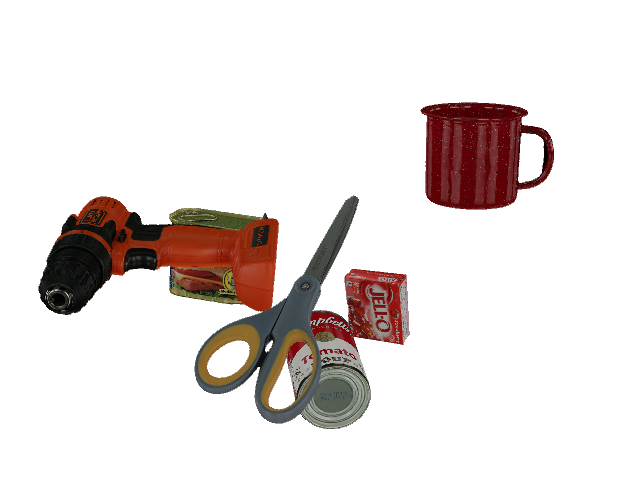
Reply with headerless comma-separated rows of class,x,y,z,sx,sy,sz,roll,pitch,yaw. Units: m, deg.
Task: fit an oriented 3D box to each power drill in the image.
power drill,-0.131,0.017,0.898,0.187,0.057,0.184,7,24,-1

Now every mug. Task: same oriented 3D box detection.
mug,0.146,-0.074,0.939,0.117,0.081,0.093,4,16,13

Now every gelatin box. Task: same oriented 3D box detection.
gelatin box,0.071,0.082,1.331,0.073,0.089,0.030,7,29,23

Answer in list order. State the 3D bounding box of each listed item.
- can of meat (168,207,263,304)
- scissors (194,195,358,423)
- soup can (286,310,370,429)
can of meat,-0.108,0.017,1.118,0.102,0.084,0.057,9,17,13
scissors,-0.030,0.041,0.759,0.096,0.201,0.016,0,-42,10
soup can,0.005,0.117,0.973,0.068,0.068,0.102,0,24,-8
